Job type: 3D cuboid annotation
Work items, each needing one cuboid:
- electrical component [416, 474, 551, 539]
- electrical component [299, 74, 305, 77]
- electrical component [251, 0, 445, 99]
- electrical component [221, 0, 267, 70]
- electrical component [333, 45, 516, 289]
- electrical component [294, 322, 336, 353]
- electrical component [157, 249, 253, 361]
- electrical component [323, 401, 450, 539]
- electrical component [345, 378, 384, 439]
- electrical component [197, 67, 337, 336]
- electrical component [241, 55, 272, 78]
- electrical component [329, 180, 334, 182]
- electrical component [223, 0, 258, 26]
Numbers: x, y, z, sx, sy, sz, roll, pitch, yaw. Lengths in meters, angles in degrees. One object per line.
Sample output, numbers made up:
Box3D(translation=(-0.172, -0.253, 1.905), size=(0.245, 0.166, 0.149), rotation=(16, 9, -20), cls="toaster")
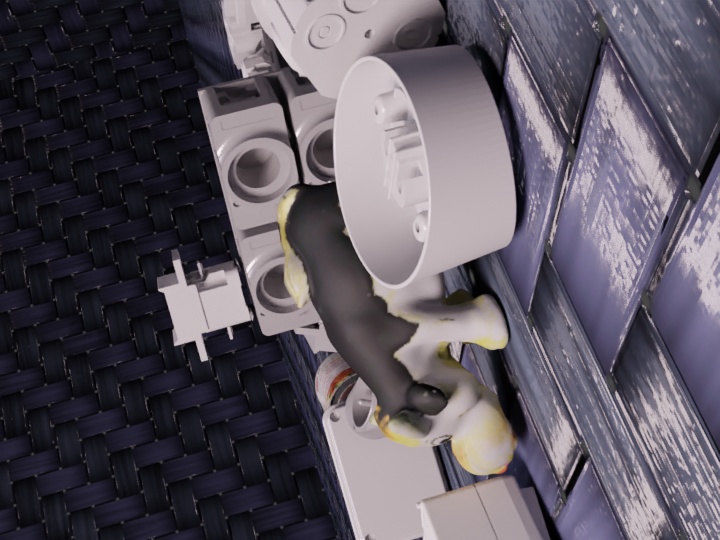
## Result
Box3D(translation=(0.069, 0.152, 0.552), size=(0.061, 0.061, 0.096), rotation=(82, 169, -46), cls="electrical component")
Box3D(translation=(-0.014, -0.143, 0.594), size=(0.095, 0.054, 0.059), rotation=(-155, 50, -80), cls="electrical component")
Box3D(translation=(-0.005, -0.121, 0.484), size=(0.080, 0.080, 0.051), rotation=(85, 162, -53), cls="electrical component")
Box3D(translation=(-0.090, -0.218, 0.971), size=(0.078, 0.057, 0.058), rotation=(105, 149, -75), cls="electrical component")
Box3D(translation=(0.026, -0.046, 0.462), size=(0.099, 0.064, 0.099), rotation=(165, 90, -82), cls="electrical component")
Box3D(translation=(-0.025, 0.030, 0.962), size=(0.121, 0.079, 0.063), rotation=(-134, 51, -74), cls="electrical component")
Box3D(translation=(-0.118, 0.023, 0.822), size=(0.042, 0.064, 0.081), rotation=(-135, 30, -72), cls="electrical component")
Box3D(translation=(0.021, 0.152, 0.829), size=(0.057, 0.078, 0.113), rotation=(99, 155, -78), cls="electrical component")
Box3D(translation=(0.023, 0.078, 0.770), size=(0.077, 0.044, 0.079), rotation=(145, 132, -65), cls="electrical component")
Box3D(translation=(-0.042, -0.049, 0.786), size=(0.060, 0.105, 0.186), rotation=(-116, 13, -54), cls="electrical component")
Box3D(translation=(-0.065, -0.155, 0.921), size=(0.058, 0.057, 0.078), rotation=(83, 169, -46), cls="electrical component")
Box3D(translation=(0.000, 0.000, 0.697), size=(0.052, 0.074, 0.138), rotation=(87, 165, -58), cls="electrical component")
Box3D(translation=(-0.093, -0.261, 0.893), size=(0.061, 0.061, 0.096), rotation=(106, 148, -75), cls="electrical component")
